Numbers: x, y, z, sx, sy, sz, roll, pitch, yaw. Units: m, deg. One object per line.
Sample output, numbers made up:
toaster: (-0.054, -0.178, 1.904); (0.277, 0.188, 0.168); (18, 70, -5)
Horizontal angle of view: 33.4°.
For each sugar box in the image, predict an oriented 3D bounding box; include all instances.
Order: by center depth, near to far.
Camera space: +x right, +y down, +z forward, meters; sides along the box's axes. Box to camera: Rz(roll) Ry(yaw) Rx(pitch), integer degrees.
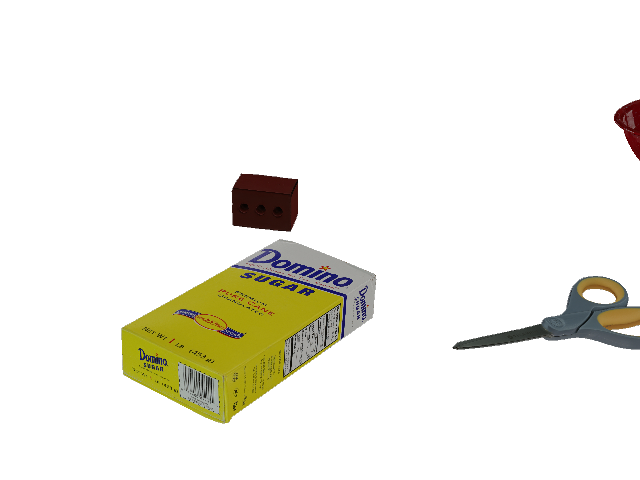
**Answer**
sugar box: (-0.046, 0.057, 0.756); (0.093, 0.048, 0.175); (21, 35, 29)

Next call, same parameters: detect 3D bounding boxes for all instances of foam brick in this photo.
foam brick: (-0.070, -0.048, 1.348); (0.078, 0.053, 0.051); (6, 28, 9)

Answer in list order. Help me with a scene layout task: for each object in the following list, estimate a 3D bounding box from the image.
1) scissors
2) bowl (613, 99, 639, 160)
scissors: (0.190, 0.060, 0.870); (0.201, 0.016, 0.096); (2, 33, -14)
bowl: (0.350, -0.089, 0.971); (0.162, 0.055, 0.162); (-5, 22, 2)
